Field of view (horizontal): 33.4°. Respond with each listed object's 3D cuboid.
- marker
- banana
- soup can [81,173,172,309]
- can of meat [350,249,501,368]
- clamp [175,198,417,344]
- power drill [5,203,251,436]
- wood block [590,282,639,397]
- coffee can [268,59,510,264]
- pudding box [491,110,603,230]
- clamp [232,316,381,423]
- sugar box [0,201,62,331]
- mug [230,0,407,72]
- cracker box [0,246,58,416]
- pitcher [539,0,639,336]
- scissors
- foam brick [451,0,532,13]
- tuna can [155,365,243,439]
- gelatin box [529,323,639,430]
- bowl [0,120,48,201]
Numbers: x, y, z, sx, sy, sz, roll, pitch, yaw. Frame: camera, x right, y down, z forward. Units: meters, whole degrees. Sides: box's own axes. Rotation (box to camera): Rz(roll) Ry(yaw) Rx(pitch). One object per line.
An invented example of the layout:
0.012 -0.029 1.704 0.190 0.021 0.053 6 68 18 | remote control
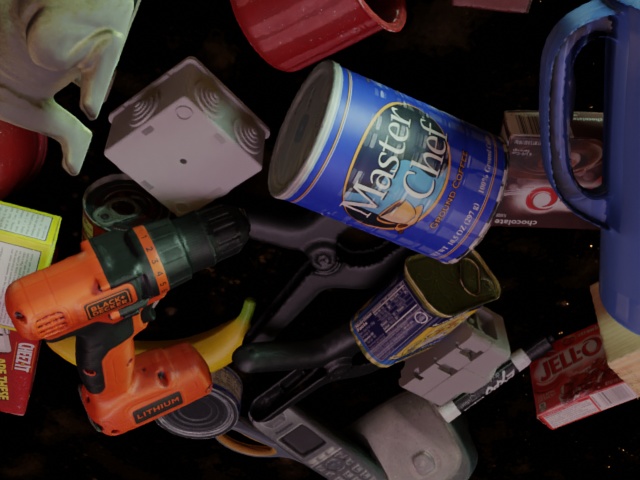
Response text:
0.158 0.121 0.952 0.121 0.020 0.020 -36 125 6 | marker
-0.144 0.096 0.956 0.198 0.037 0.069 -11 103 8 | banana
-0.155 0.007 0.845 0.068 0.068 0.102 8 134 -6 | soup can
0.083 0.053 0.863 0.101 0.057 0.084 -14 154 -49 | can of meat
-0.006 0.001 0.855 0.210 0.036 0.164 -21 123 16 | clamp
-0.132 0.062 0.821 0.184 0.057 0.188 -21 141 -13 | power drill
0.334 0.046 0.851 0.206 0.091 0.090 -31 126 27 | wood block
0.047 -0.054 0.757 0.140 0.103 0.103 21 131 -18 | coffee can
0.186 -0.051 0.798 0.113 0.039 0.090 3 133 -2 | pudding box
0.005 0.097 0.910 0.171 0.039 0.120 -26 153 -1 | clamp
-0.288 0.005 0.782 0.176 0.048 0.093 17 123 -11 | sugar box
-0.009 -0.168 0.669 0.082 0.093 0.117 -22 98 27 | mug
-0.340 0.056 0.898 0.213 0.072 0.164 13 133 -11 | cracker box
0.235 -0.054 0.696 0.149 0.144 0.243 19 128 33 | pitcher
-0.006 0.205 1.066 0.201 0.016 0.096 19 131 -16 | scissors
0.111 -0.188 0.661 0.051 0.053 0.078 6 134 -4 | foam brick
-0.116 0.150 1.004 0.086 0.033 0.086 1 134 1 | tuna can
0.228 0.116 0.933 0.089 0.073 0.030 -27 127 26 | gelatin box
-0.287 -0.069 0.787 0.162 0.055 0.162 1 134 1 | bowl
